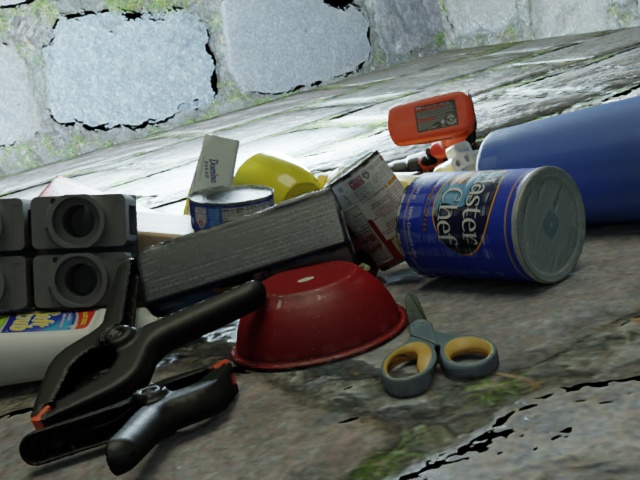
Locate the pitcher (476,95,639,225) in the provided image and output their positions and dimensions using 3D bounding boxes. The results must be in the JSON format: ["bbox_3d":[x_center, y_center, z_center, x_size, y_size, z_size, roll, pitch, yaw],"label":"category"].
[{"bbox_3d":[0.291,-0.077,1.080,0.243,0.149,0.145,-7,56,38],"label":"pitcher"}]

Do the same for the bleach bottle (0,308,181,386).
[{"bbox_3d":[-0.246,0.096,0.993,0.251,0.068,0.102,-7,12,14],"label":"bleach bottle"}]

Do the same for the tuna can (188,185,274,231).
[{"bbox_3d":[-0.087,-0.031,1.064,0.086,0.034,0.086,-3,14,1],"label":"tuna can"}]

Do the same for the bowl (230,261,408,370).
[{"bbox_3d":[-0.006,0.058,0.932,0.162,0.055,0.162,-13,13,3],"label":"bowl"}]

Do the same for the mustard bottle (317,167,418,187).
[{"bbox_3d":[0.070,-0.052,1.237,0.192,0.058,0.096,5,11,19],"label":"mustard bottle"}]

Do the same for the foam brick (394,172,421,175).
[{"bbox_3d":[0.088,-0.054,1.331,0.051,0.053,0.078,-21,14,-32],"label":"foam brick"}]

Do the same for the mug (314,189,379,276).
[{"bbox_3d":[0.005,0.011,1.085,0.117,0.093,0.081,31,34,15],"label":"mug"}]

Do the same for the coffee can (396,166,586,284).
[{"bbox_3d":[0.155,-0.014,0.976,0.102,0.103,0.141,-24,17,-40],"label":"coffee can"}]

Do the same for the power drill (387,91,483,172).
[{"bbox_3d":[0.140,-0.117,1.365,0.184,0.057,0.187,-13,-19,11],"label":"power drill"}]

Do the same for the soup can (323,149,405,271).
[{"bbox_3d":[0.058,-0.030,1.051,0.068,0.102,0.068,-36,6,4],"label":"soup can"}]

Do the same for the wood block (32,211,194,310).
[{"bbox_3d":[-0.221,0.021,1.103,0.206,0.091,0.090,4,16,3],"label":"wood block"}]

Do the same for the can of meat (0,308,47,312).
[{"bbox_3d":[-0.331,0.072,1.188,0.084,0.057,0.102,-8,14,13],"label":"can of meat"}]

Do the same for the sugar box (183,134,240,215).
[{"bbox_3d":[-0.130,-0.039,1.212,0.048,0.093,0.176,11,-25,-7],"label":"sugar box"}]

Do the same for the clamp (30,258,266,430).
[{"bbox_3d":[-0.150,0.087,0.872,0.165,0.036,0.209,2,37,31],"label":"clamp"}]

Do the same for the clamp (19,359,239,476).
[{"bbox_3d":[-0.119,0.128,0.774,0.171,0.039,0.120,-22,17,-37],"label":"clamp"}]

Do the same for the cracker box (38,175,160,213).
[{"bbox_3d":[-0.257,-0.007,1.267,0.164,0.072,0.214,21,6,-11],"label":"cracker box"}]

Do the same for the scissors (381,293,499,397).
[{"bbox_3d":[0.098,0.073,0.842,0.096,0.016,0.201,-7,16,17],"label":"scissors"}]
